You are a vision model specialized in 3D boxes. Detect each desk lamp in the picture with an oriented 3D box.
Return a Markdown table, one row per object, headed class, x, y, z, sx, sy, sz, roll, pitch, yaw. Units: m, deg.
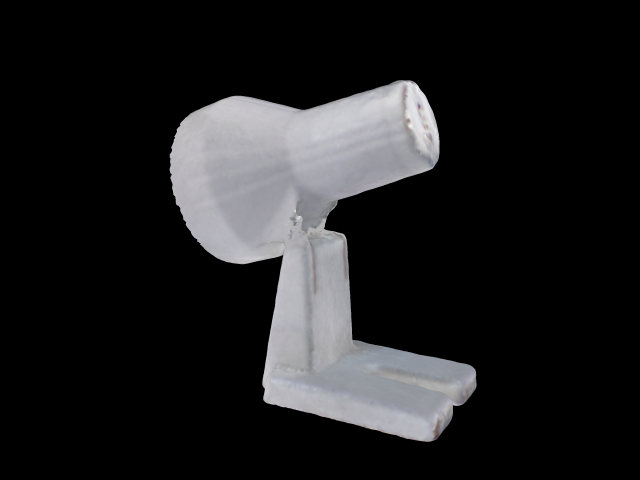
| class | x | y | z | sx | sy | sz | roll | pitch | yaw |
| --- | --- | --- | --- | --- | --- | --- | --- | --- | --- |
| desk lamp | 0.004 | 0.001 | 0.400 | 0.202 | 0.213 | 0.118 | 5 | 11 | 28 |
